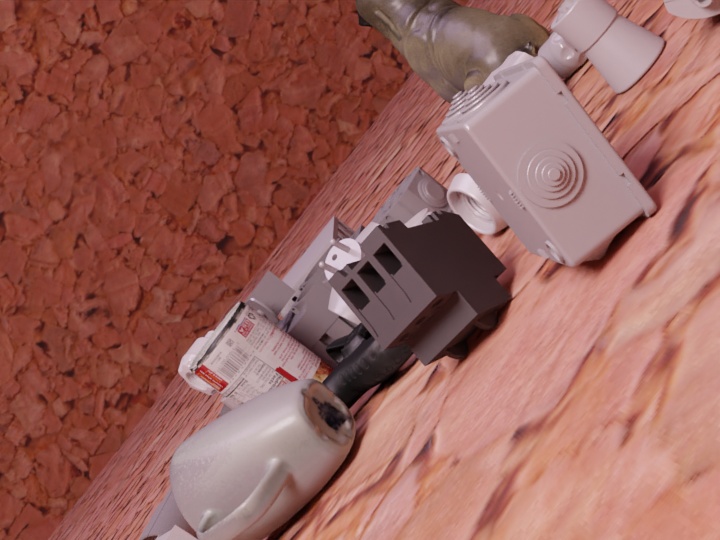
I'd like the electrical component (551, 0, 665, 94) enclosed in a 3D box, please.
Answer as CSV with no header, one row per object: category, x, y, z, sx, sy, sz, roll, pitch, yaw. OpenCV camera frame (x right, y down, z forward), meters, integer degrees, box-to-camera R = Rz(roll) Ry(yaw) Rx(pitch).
electrical component,0.155,-0.150,0.687,0.044,0.065,0.044,-51,7,9

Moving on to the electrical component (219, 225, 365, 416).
electrical component,-0.043,0.055,0.939,0.186,0.060,0.105,-50,8,16

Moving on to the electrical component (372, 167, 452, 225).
electrical component,0.046,-0.042,0.898,0.080,0.051,0.080,-51,7,9

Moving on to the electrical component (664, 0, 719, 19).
electrical component,0.196,-0.167,0.608,0.043,0.043,0.081,-46,9,37

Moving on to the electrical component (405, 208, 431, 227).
electrical component,0.035,-0.002,0.774,0.079,0.044,0.077,-44,7,-3

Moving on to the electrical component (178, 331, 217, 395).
electrical component,-0.124,0.073,0.929,0.062,0.043,0.043,-56,8,-34

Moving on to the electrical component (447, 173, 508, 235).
electrical component,0.091,-0.057,0.718,0.055,0.048,0.066,-47,5,-19

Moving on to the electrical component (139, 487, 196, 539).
electrical component,-0.158,0.219,0.921,0.043,0.043,0.081,-49,8,23

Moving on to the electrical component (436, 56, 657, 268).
electrical component,0.085,-0.050,0.519,0.048,0.099,0.099,-39,7,0

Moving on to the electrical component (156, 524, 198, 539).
electrical component,-0.140,0.226,0.781,0.063,0.042,0.081,-59,9,-32

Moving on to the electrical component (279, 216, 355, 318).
electrical component,-0.029,0.009,1.065,0.089,0.062,0.150,-51,7,8

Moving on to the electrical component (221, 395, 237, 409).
electrical component,-0.080,0.110,0.876,0.044,0.065,0.044,-51,8,9

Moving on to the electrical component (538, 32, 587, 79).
electrical component,0.160,-0.171,0.880,0.035,0.035,0.061,-57,6,-32

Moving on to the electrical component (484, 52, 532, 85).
electrical component,0.125,-0.136,0.865,0.055,0.050,0.089,-53,7,-7

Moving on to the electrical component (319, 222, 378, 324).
electrical component,0.000,0.000,0.828,0.044,0.079,0.077,25,89,46
